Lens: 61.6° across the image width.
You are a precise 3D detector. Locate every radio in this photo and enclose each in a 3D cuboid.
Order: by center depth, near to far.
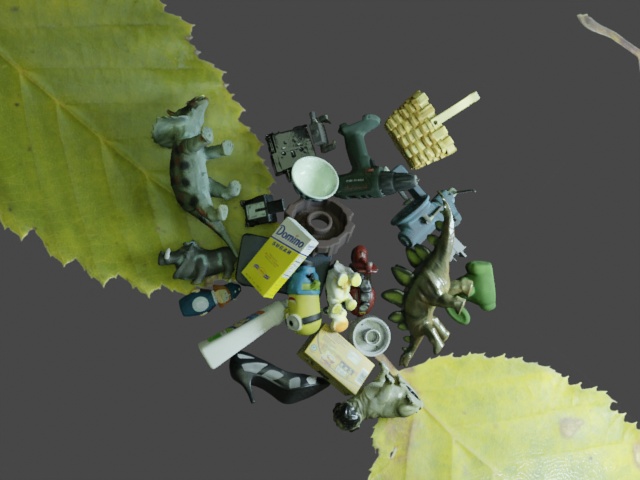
[{"bbox_3d":[-0.095,0.068,1.352,0.230,0.073,0.131,12,86,-6],"label":"radio"}]

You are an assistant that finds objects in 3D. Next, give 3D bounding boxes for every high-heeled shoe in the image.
[{"bbox_3d":[-0.103,0.332,1.355,0.249,0.086,0.145,-1,48,-29],"label":"high-heeled shoe"}]

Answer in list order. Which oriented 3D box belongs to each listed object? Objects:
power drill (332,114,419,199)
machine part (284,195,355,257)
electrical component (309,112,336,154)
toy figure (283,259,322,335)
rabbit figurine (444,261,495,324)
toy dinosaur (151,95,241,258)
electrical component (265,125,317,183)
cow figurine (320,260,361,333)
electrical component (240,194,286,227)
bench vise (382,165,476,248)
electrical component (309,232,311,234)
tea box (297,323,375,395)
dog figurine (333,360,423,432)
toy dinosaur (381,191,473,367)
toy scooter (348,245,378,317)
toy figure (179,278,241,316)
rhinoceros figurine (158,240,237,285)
[{"bbox_3d":[0.127,-0.203,1.342,0.232,0.086,0.207,-13,82,29],"label":"power drill"},{"bbox_3d":[-0.004,-0.038,1.338,0.179,0.056,0.179,5,52,-6],"label":"machine part"},{"bbox_3d":[0.007,-0.278,1.390,0.045,0.078,0.102,-14,83,15],"label":"electrical component"},{"bbox_3d":[-0.037,0.137,1.280,0.089,0.082,0.180,5,85,-6],"label":"toy figure"},{"bbox_3d":[0.365,0.134,1.410,0.170,0.121,0.159,-7,95,9],"label":"rabbit figurine"},{"bbox_3d":[-0.305,-0.153,1.309,0.192,0.131,0.404,0,98,31],"label":"toy dinosaur"},{"bbox_3d":[-0.070,-0.217,1.379,0.115,0.058,0.134,-17,89,-7],"label":"electrical component"},{"bbox_3d":[0.040,0.139,1.321,0.068,0.098,0.167,-2,114,-29],"label":"cow figurine"},{"bbox_3d":[-0.136,-0.078,1.341,0.119,0.047,0.074,-15,88,20],"label":"electrical component"},{"bbox_3d":[0.253,-0.106,1.390,0.223,0.129,0.240,-41,97,-11],"label":"bench vise"},{"bbox_3d":[-0.003,-0.004,1.374,0.094,0.063,0.021,15,119,4],"label":"electrical component"},{"bbox_3d":[0.039,0.300,1.348,0.169,0.068,0.098,42,63,-3],"label":"tea box"},{"bbox_3d":[0.147,0.430,1.364,0.172,0.121,0.190,42,97,-1],"label":"dog figurine"},{"bbox_3d":[0.266,0.116,1.325,0.199,0.105,0.470,24,113,15],"label":"toy dinosaur"},{"bbox_3d":[0.107,0.104,1.347,0.075,0.135,0.183,1,88,-10],"label":"toy scooter"},{"bbox_3d":[-0.269,0.146,1.332,0.154,0.058,0.064,-18,128,-10],"label":"toy figure"},{"bbox_3d":[-0.300,0.055,1.322,0.190,0.073,0.112,-2,89,-9],"label":"rhinoceros figurine"}]
